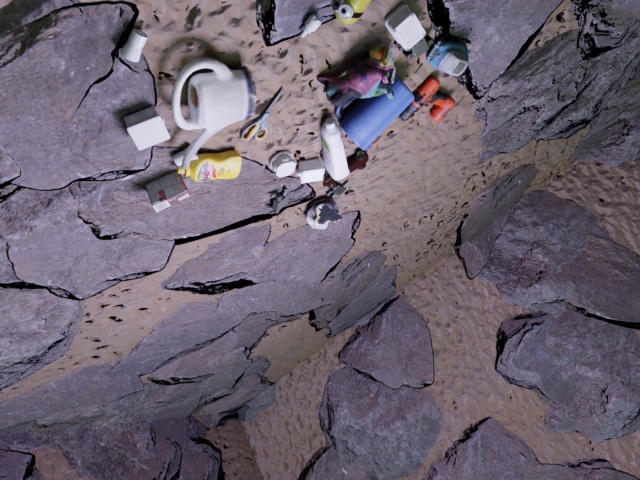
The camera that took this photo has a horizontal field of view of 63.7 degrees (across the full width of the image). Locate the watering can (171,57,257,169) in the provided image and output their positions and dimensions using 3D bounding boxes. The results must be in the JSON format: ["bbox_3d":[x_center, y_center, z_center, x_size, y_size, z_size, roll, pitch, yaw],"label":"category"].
[{"bbox_3d":[-0.282,-0.338,1.369,0.226,0.106,0.339,-17,148,-25],"label":"watering can"}]

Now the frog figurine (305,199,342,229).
[{"bbox_3d":[0.006,-0.104,2.064,0.138,0.122,0.159,-34,-171,-10],"label":"frog figurine"}]
